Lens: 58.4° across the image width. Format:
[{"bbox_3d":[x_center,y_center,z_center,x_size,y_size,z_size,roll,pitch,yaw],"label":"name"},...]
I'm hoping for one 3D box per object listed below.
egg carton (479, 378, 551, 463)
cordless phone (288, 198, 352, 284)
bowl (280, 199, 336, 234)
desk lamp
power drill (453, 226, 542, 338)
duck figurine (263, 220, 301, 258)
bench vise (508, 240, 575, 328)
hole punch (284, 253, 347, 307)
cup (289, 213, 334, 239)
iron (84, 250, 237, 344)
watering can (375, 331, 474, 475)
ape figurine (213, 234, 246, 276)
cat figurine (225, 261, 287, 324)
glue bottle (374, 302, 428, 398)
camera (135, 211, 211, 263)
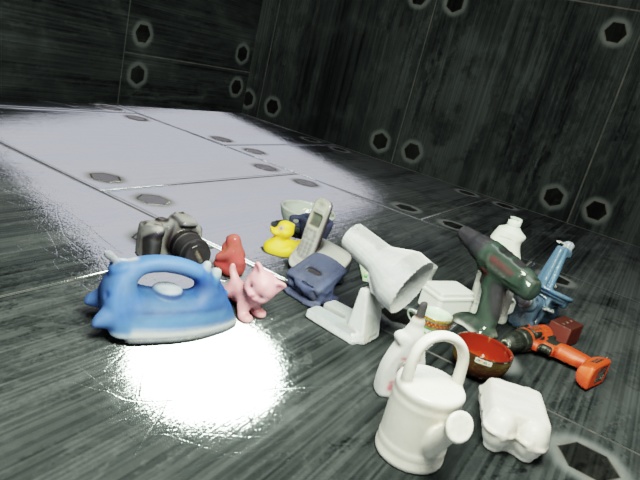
[{"bbox_3d":[0.305,0.282,0.911,0.107,0.069,0.150,16,18,6],"label":"egg carton"},{"bbox_3d":[0.012,0.005,1.335,0.147,0.185,0.094,26,21,33],"label":"cordless phone"},{"bbox_3d":[-0.041,-0.058,1.666,0.167,0.075,0.167,13,18,-4],"label":"bowl"},{"bbox_3d":[0.094,0.090,1.094,0.202,0.213,0.118,25,21,31],"label":"desk lamp"},{"bbox_3d":[0.371,0.102,1.281,0.076,0.208,0.228,-2,24,-41],"label":"power drill"},{"bbox_3d":[-0.087,-0.006,1.456,0.105,0.086,0.077,8,19,-18],"label":"duck figurine"},{"bbox_3d":[0.545,0.113,1.361,0.121,0.220,0.208,22,19,22],"label":"bench vise"},{"bbox_3d":[-0.010,0.084,1.231,0.108,0.091,0.101,27,22,35],"label":"hole punch"},{"bbox_3d":[-0.031,-0.017,1.516,0.118,0.095,0.091,11,18,-9],"label":"cup"},{"bbox_3d":[-0.249,0.085,0.961,0.259,0.141,0.118,3,21,-32],"label":"iron"},{"bbox_3d":[0.153,0.217,0.786,0.101,0.194,0.172,0,23,-38],"label":"watering can"},{"bbox_3d":[-0.193,0.029,1.255,0.078,0.092,0.075,-1,23,-39],"label":"ape figurine"},{"bbox_3d":[-0.130,0.088,1.083,0.127,0.118,0.067,25,21,31],"label":"cat figurine"},{"bbox_3d":[0.144,0.177,0.933,0.078,0.173,0.037,7,19,-22],"label":"glue bottle"},{"bbox_3d":[-0.305,0.002,1.237,0.144,0.101,0.136,-1,23,-40],"label":"camera"}]
